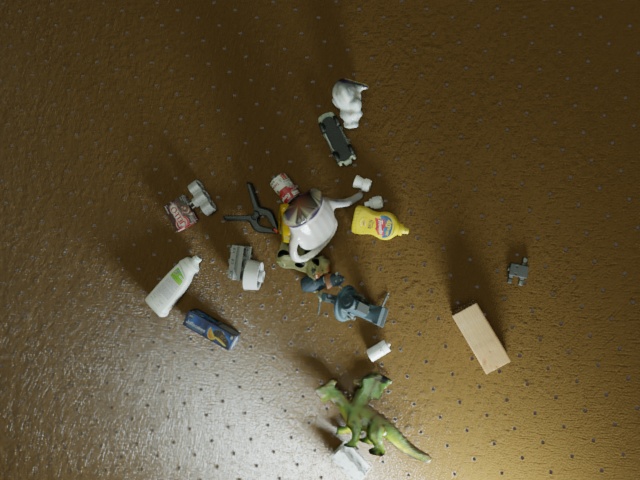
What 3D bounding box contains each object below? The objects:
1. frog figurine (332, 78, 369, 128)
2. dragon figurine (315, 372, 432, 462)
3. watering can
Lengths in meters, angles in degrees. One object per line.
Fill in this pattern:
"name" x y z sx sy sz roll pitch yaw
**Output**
"frog figurine" 0.093 -0.471 1.778 0.139 0.122 0.158 28 105 44
"dragon figurine" 0.179 0.569 1.715 0.411 0.121 0.244 9 82 11
"watering can" 0.005 -0.085 1.691 0.105 0.220 0.352 26 68 37
